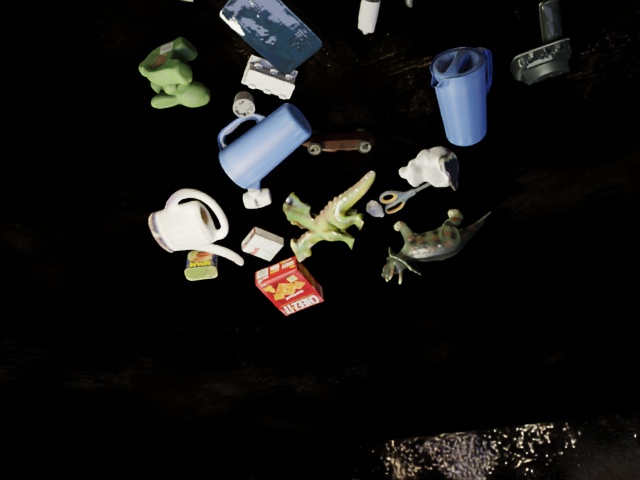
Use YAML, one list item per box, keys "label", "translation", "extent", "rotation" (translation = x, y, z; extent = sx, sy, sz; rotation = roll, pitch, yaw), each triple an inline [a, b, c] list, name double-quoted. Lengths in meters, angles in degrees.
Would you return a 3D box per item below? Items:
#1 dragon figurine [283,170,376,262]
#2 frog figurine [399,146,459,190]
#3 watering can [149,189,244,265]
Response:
- label: "dragon figurine"
  translation: [0.005, -0.080, 1.591]
  extent: [0.242, 0.125, 0.400]
  rotation: [12, 130, -7]
- label: "frog figurine"
  translation: [0.323, -0.210, 1.525]
  extent: [0.159, 0.124, 0.135]
  rotation: [2, 157, 44]
- label: "watering can"
  translation: [-0.383, -0.015, 1.591]
  extent: [0.224, 0.106, 0.340]
  rotation: [-14, 132, 7]
